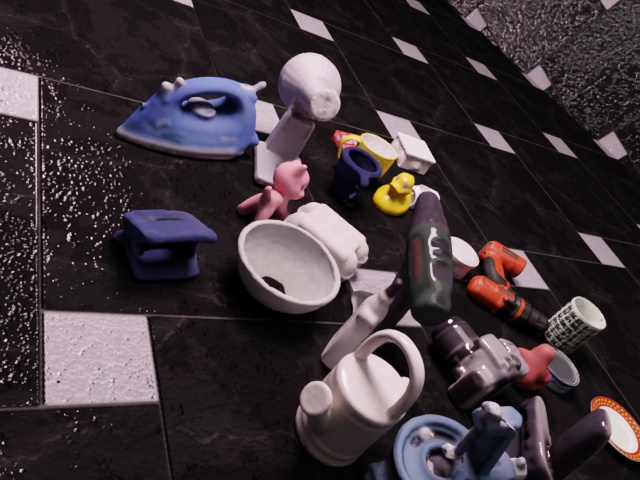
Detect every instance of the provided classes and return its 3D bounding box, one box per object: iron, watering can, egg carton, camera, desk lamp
[{"bbox_3d":[-0.213,-0.229,0.997,0.259,0.141,0.118,-7,53,-44],"label":"iron"},{"bbox_3d":[0.052,0.188,0.688,0.101,0.194,0.173,46,36,15],"label":"watering can"},{"bbox_3d":[0.009,0.003,0.975,0.150,0.069,0.107,40,35,6],"label":"egg carton"},{"bbox_3d":[0.260,0.187,0.945,0.144,0.100,0.136,-5,52,-43],"label":"camera"},{"bbox_3d":[-0.034,-0.224,1.078,0.118,0.213,0.203,19,38,-22],"label":"desk lamp"}]

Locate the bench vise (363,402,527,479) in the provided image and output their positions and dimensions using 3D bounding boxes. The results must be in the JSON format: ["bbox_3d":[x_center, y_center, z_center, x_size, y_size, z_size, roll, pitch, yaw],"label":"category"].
[{"bbox_3d":[0.181,0.254,0.698,0.208,0.219,0.121,-1,48,-40],"label":"bench vise"}]

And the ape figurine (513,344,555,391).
[{"bbox_3d":[0.381,0.220,1.016,0.076,0.092,0.077,-5,51,-43],"label":"ape figurine"}]

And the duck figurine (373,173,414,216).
[{"bbox_3d":[0.170,-0.106,1.224,0.105,0.086,0.077,-17,60,-49],"label":"duck figurine"}]

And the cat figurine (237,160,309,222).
[{"bbox_3d":[-0.066,-0.088,0.976,0.067,0.117,0.128,42,35,9],"label":"cat figurine"}]

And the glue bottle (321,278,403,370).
[{"bbox_3d":[0.064,0.112,0.805,0.037,0.173,0.078,39,35,5],"label":"glue bottle"}]

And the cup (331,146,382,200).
[{"bbox_3d":[0.065,-0.117,1.141,0.092,0.095,0.117,20,38,-21],"label":"cup"}]

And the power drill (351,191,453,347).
[{"bbox_3d":[0.132,0.059,0.893,0.076,0.208,0.229,21,37,-20],"label":"power drill"}]

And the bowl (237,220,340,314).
[{"bbox_3d":[-0.057,0.052,0.859,0.168,0.074,0.167,23,37,-18],"label":"bowl"}]

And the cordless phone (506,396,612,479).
[{"bbox_3d":[0.353,0.283,0.838,0.094,0.185,0.147,30,35,-8],"label":"cordless phone"}]

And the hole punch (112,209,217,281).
[{"bbox_3d":[-0.212,-0.008,0.784,0.109,0.091,0.101,-3,50,-42],"label":"hole punch"}]
